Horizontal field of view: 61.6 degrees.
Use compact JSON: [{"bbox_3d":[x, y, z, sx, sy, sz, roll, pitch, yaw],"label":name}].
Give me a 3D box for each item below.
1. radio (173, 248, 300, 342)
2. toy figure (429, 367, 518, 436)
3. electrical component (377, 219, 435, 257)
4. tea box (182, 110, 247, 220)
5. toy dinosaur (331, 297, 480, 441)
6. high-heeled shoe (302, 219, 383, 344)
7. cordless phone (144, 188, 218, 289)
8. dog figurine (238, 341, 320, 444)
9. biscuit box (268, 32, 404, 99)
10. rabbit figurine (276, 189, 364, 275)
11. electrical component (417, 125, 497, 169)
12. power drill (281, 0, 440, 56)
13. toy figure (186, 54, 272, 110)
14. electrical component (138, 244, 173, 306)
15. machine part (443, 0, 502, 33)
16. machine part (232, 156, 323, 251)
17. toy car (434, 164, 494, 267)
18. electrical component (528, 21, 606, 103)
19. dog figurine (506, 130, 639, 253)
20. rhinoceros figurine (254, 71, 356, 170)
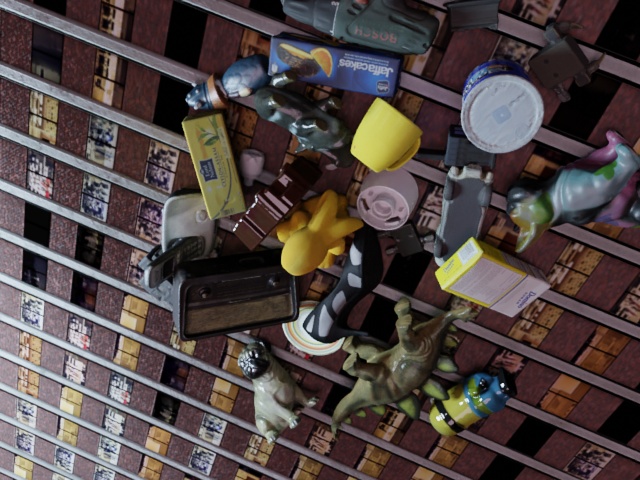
[{"bbox_3d":[-0.152,0.097,0.988,0.229,0.073,0.131,-8,118,-24],"label":"radio"},{"bbox_3d":[0.289,0.310,1.033,0.180,0.089,0.082,-34,99,29],"label":"toy figure"},{"bbox_3d":[0.153,-0.005,0.948,0.094,0.021,0.063,-18,110,24],"label":"electrical component"},{"bbox_3d":[-0.178,-0.131,0.917,0.068,0.098,0.169,-15,109,-5],"label":"tea box"},{"bbox_3d":[0.137,0.262,1.046,0.198,0.105,0.471,40,124,-11],"label":"toy dinosaur"},{"bbox_3d":[0.034,0.076,0.996,0.145,0.086,0.248,7,99,31],"label":"high-heeled shoe"},{"bbox_3d":[-0.263,-0.006,0.969,0.089,0.184,0.146,18,120,11],"label":"cordless phone"},{"bbox_3d":[-0.122,0.322,1.160,0.190,0.121,0.172,48,116,5],"label":"dog figurine"},{"bbox_3d":[0.025,-0.269,0.826,0.203,0.059,0.062,13,119,8],"label":"biscuit box"},{"bbox_3d":[-0.002,-0.003,0.906,0.162,0.173,0.122,-38,98,32],"label":"rabbit figurine"},{"bbox_3d":[0.213,-0.146,0.831,0.119,0.075,0.047,10,119,14],"label":"electrical component"},{"bbox_3d":[0.076,-0.373,0.748,0.232,0.086,0.207,24,116,1],"label":"power drill"},{"bbox_3d":[-0.149,-0.251,0.882,0.155,0.064,0.057,-20,125,22],"label":"toy figure"},{"bbox_3d":[-0.285,0.070,1.053,0.134,0.115,0.058,45,115,-10],"label":"electrical component"},{"bbox_3d":[0.212,-0.361,0.742,0.084,0.039,0.138,4,119,19],"label":"machine part"},{"bbox_3d":[-0.073,-0.064,0.898,0.056,0.179,0.179,42,119,-4],"label":"machine part"},{"bbox_3d":[0.234,-0.034,0.885,0.074,0.056,0.201,10,125,12],"label":"toy car"},{"bbox_3d":[0.346,-0.255,0.757,0.102,0.045,0.078,45,147,-7],"label":"electrical component"},{"bbox_3d":[0.397,-0.049,0.814,0.191,0.108,0.219,39,124,-9],"label":"dog figurine"},{"bbox_3d":[-0.019,-0.179,0.847,0.190,0.073,0.112,31,149,-19],"label":"rhinoceros figurine"}]
